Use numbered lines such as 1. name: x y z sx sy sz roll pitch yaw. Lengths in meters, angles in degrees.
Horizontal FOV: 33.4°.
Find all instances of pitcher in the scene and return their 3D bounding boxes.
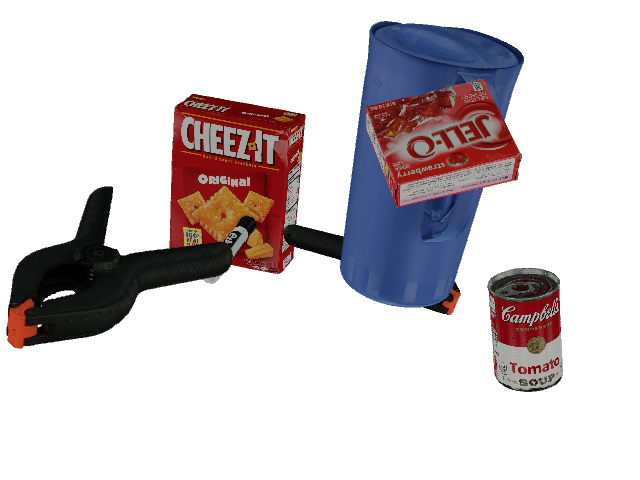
1. pitcher: 0.091 -0.061 0.943 0.145 0.243 0.149 21 27 21

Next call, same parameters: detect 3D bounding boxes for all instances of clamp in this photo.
1. clamp: 0.069 0.019 1.246 0.164 0.036 0.210 -21 51 -38
2. clamp: -0.155 0.015 0.723 0.120 0.039 0.171 25 32 29

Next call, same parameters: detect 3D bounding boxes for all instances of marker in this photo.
1. marker: -0.088 0.006 1.043 0.020 0.020 0.121 0 25 17

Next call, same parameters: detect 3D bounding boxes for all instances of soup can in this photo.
1. soup can: 0.199 0.087 1.035 0.068 0.102 0.068 -7 22 3

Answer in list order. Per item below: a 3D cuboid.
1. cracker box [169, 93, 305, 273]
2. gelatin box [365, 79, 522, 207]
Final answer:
1. cracker box: -0.114 -0.073 1.427 0.164 0.214 0.072 12 26 13
2. gelatin box: 0.083 -0.067 0.727 0.089 0.073 0.030 -14 -35 -5
